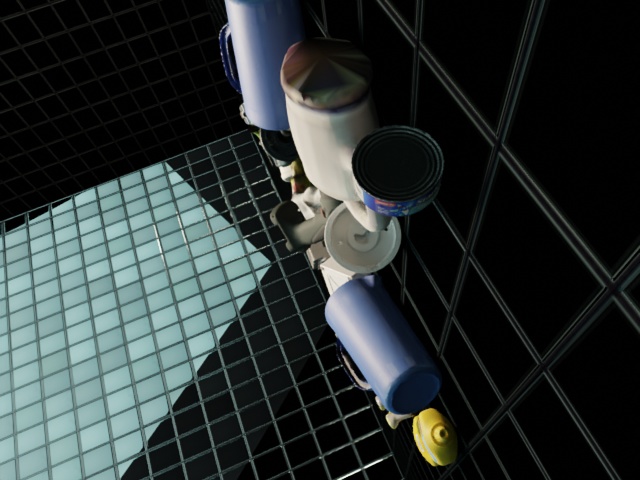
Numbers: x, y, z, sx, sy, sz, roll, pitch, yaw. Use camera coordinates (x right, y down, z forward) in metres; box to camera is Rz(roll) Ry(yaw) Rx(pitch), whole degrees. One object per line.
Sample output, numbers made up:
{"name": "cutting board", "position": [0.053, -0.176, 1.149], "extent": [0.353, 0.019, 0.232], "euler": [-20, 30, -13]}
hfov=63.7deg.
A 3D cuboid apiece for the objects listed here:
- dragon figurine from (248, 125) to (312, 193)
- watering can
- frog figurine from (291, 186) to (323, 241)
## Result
{"name": "dragon figurine", "position": [-0.093, -0.251, 1.393], "extent": [0.420, 0.122, 0.238], "euler": [-106, -10, -52]}
{"name": "watering can", "position": [0.006, -0.159, 0.673], "extent": [0.355, 0.104, 0.219], "euler": [-118, 9, -45]}
{"name": "frog figurine", "position": [0.003, -0.055, 1.100], "extent": [0.136, 0.123, 0.160], "euler": [36, 173, -16]}
